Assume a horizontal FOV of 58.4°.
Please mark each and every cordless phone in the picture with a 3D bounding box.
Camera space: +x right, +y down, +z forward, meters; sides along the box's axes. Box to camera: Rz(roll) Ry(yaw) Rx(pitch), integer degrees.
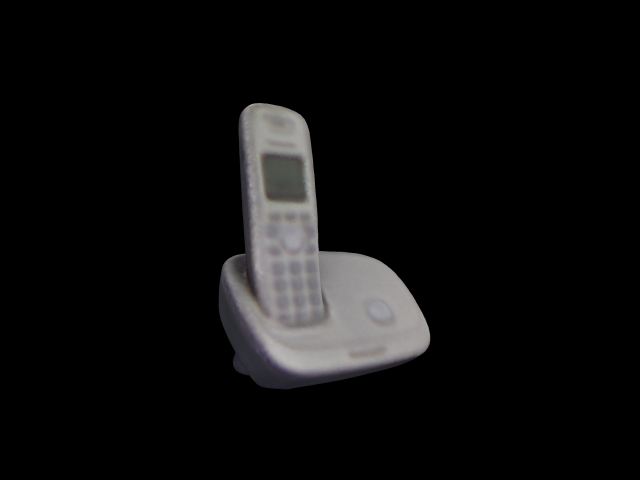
[{"bbox_3d":[0.004,0.001,0.400,0.148,0.185,0.093,0,0,-39],"label":"cordless phone"}]
